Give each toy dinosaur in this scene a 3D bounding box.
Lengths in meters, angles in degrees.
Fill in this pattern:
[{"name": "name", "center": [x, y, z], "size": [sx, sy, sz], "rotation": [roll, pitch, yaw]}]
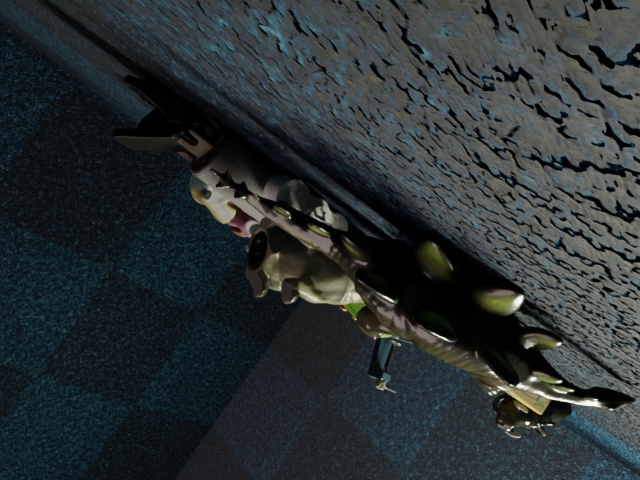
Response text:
[{"name": "toy dinosaur", "center": [0.102, 0.057, 0.547], "size": [0.472, 0.105, 0.198], "rotation": [26, 168, 6]}]

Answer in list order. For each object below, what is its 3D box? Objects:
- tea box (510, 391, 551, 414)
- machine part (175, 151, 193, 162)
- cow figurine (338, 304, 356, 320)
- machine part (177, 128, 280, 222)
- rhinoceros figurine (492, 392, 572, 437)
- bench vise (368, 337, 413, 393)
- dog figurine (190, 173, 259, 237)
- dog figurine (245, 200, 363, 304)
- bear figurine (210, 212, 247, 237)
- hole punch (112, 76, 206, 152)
[{"name": "tea box", "center": [0.310, 0.211, 0.889], "size": [0.169, 0.068, 0.098], "rotation": [38, 176, -32]}, {"name": "machine part", "center": [-0.257, -0.186, 1.054], "size": [0.179, 0.056, 0.179], "rotation": [36, 177, 2]}, {"name": "cow figurine", "center": [0.084, 0.070, 0.902], "size": [0.085, 0.127, 0.195], "rotation": [39, -171, -42]}, {"name": "machine part", "center": [-0.094, -0.078, 0.761], "size": [0.243, 0.079, 0.079], "rotation": [37, 176, -33]}, {"name": "rhinoceros figurine", "center": [0.388, 0.314, 0.994], "size": [0.190, 0.073, 0.112], "rotation": [5, -164, -35]}, {"name": "bench vise", "center": [0.159, 0.222, 1.241], "size": [0.128, 0.240, 0.224], "rotation": [31, 160, -34]}, {"name": "dog figurine", "center": [-0.167, -0.104, 0.904], "size": [0.219, 0.108, 0.191], "rotation": [36, 179, 44]}, {"name": "dog figurine", "center": [0.014, 0.035, 0.704], "size": [0.190, 0.121, 0.173], "rotation": [16, -170, -36]}, {"name": "bear figurine", "center": [-0.219, -0.111, 1.170], "size": [0.196, 0.132, 0.120], "rotation": [27, 170, 30]}, {"name": "hole punch", "center": [-0.226, -0.176, 0.777], "size": [0.116, 0.092, 0.142], "rotation": [5, 176, -4]}]
